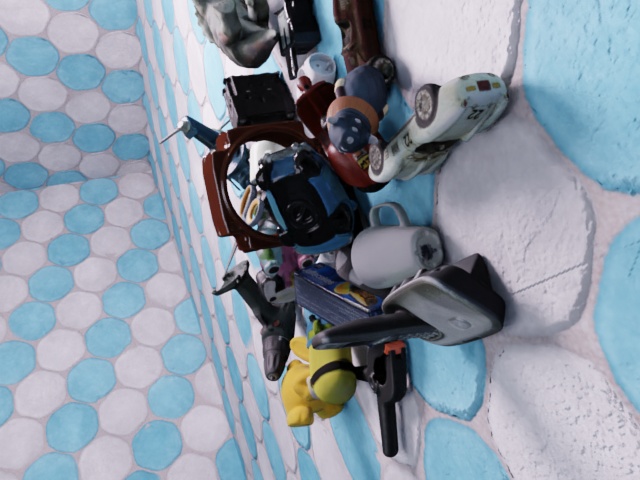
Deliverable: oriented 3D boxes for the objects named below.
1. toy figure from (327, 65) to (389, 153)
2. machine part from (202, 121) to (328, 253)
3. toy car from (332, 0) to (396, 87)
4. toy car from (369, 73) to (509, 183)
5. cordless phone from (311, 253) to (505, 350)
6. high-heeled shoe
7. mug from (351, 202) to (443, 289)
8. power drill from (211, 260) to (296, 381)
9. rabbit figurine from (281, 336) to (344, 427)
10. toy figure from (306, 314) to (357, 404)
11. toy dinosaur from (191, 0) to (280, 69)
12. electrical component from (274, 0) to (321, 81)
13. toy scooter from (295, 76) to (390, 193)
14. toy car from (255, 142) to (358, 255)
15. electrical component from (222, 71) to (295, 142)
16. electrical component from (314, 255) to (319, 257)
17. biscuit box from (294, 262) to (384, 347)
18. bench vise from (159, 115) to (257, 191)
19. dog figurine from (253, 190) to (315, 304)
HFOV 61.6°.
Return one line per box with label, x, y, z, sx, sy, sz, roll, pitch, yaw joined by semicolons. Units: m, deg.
toy figure;0.042;-0.140;0.595;0.154;0.064;0.057;-71;-17;-44
machine part;-0.082;-0.088;0.889;0.087;0.201;0.201;-7;94;66
toy car;0.044;-0.273;0.683;0.089;0.053;0.202;-173;70;-71
toy car;0.114;-0.108;0.564;0.201;0.073;0.056;135;120;-65
cordless phone;0.088;0.082;0.585;0.146;0.184;0.089;131;128;-64
high-heeled shoe;0.063;-0.019;0.792;0.249;0.086;0.145;35;104;36
mug;0.100;0.005;0.671;0.107;0.081;0.109;-9;86;57
power drill;-0.127;0.153;1.120;0.207;0.086;0.232;46;-154;-14
rabbit figurine;0.005;0.260;1.027;0.173;0.122;0.162;-45;49;49
toy figure;0.018;0.189;0.918;0.089;0.082;0.180;117;158;-56
toy dinosaur;-0.142;-0.376;0.949;0.405;0.131;0.192;62;179;37
electrical component;-0.034;-0.318;0.853;0.075;0.048;0.119;173;84;-69
toy scooter;0.024;-0.147;0.706;0.135;0.075;0.184;46;-170;-44
toy car;-0.015;-0.065;0.745;0.161;0.109;0.103;62;-154;-22
electrical component;-0.111;-0.244;0.995;0.058;0.115;0.134;110;142;-61
electrical component;-0.002;-0.003;0.982;0.094;0.021;0.063;150;106;-68
biscuit box;0.035;0.095;0.843;0.203;0.059;0.062;22;124;51
bench vise;-0.232;-0.213;1.197;0.240;0.129;0.224;30;-152;-53
dog figurine;-0.093;-0.002;1.103;0.191;0.108;0.219;101;153;-50
